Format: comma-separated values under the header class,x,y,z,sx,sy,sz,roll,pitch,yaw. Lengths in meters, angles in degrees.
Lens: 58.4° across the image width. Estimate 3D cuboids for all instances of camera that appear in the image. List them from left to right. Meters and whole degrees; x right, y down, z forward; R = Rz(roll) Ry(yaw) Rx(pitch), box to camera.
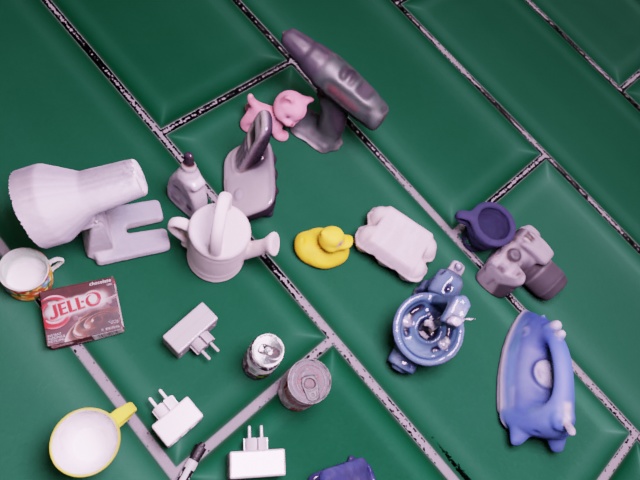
class,x,y,z,sx,sy,sz,roll,pitch,yaw
camera,0.399,0.056,1.096,0.137,0.100,0.143,45,64,7

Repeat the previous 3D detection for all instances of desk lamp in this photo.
class,x,y,z,sx,sy,sz,roll,pitch,yaw
desk lamp,-0.344,-0.048,0.882,0.204,0.213,0.118,-13,71,-19

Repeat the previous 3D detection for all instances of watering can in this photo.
class,x,y,z,sx,sy,sz,roll,pitch,yaw
watering can,-0.155,-0.010,0.926,0.173,0.194,0.101,-6,69,-17

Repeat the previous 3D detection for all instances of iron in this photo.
class,x,y,z,sx,sy,sz,roll,pitch,yaw
iron,0.393,0.227,0.998,0.119,0.141,0.258,12,65,-9

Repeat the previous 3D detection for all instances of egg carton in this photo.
class,x,y,z,sx,sy,sz,roll,pitch,yaw
egg carton,0.142,0.007,1.067,0.150,0.069,0.107,33,63,1

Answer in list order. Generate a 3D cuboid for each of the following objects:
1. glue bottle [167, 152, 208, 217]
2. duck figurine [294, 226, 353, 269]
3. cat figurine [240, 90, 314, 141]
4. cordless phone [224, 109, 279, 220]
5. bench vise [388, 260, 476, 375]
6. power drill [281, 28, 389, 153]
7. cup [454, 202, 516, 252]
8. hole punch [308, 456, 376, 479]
class,x,y,z,sx,sy,sz,roll,pitch,yaw
glue bottle,-0.220,-0.098,0.959,0.078,0.173,0.037,43,64,6
duck figurine,0.009,0.004,1.024,0.105,0.086,0.077,8,66,-11
cat figurine,-0.081,-0.251,1.091,0.128,0.117,0.067,11,65,-10
cordless phone,-0.113,-0.127,0.992,0.094,0.185,0.147,-3,68,-16
bench vise,0.191,0.109,0.952,0.121,0.219,0.207,16,64,-7
power drill,0.010,-0.262,1.070,0.229,0.208,0.076,32,63,1
cup,0.302,-0.019,1.106,0.118,0.095,0.092,16,64,-7
hole punch,0.044,0.389,0.866,0.101,0.091,0.108,-11,71,-18
